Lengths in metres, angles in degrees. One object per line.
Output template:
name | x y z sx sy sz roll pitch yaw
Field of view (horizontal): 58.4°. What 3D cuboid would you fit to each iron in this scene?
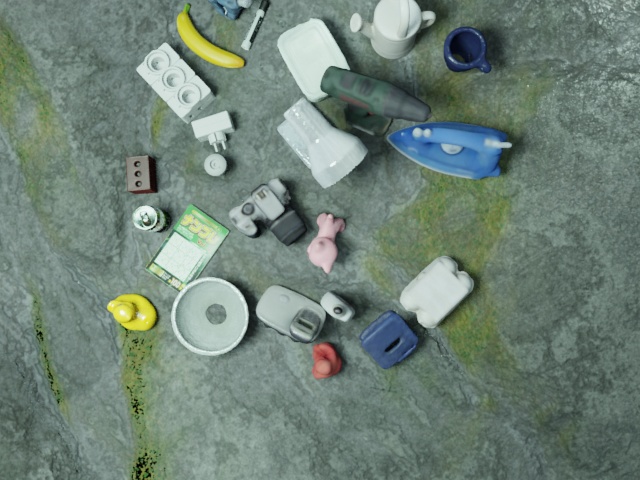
iron | 0.274 -0.208 1.217 0.258 0.141 0.119 10 88 1

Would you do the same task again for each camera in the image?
camera | -0.104 -0.046 1.239 0.143 0.101 0.137 -39 88 0

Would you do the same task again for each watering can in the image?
watering can | 0.154 -0.459 1.202 0.173 0.194 0.101 -29 87 0

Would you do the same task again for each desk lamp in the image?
desk lamp | -0.003 -0.204 1.186 0.118 0.213 0.203 -41 88 0

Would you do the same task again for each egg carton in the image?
egg carton | 0.252 0.111 1.242 0.107 0.069 0.150 44 89 2

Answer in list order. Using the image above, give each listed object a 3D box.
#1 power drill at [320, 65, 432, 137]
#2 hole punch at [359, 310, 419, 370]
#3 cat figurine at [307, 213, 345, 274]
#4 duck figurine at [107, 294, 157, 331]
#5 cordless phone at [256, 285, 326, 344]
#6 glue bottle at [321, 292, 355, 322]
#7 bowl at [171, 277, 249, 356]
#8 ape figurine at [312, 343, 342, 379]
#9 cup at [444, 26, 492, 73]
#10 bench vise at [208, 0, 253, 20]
power drill | 0.112 -0.282 1.190 0.229 0.208 0.076 23 89 2
hole punch | 0.152 0.216 1.230 0.108 0.091 0.101 -42 88 0
cat figurine | 0.011 0.004 1.226 0.067 0.117 0.128 14 88 2
duck figurine | -0.412 0.160 1.244 0.104 0.086 0.077 29 89 2
cordless phone | -0.064 0.160 1.188 0.147 0.185 0.094 24 89 2
glue bottle | 0.038 0.143 1.193 0.078 0.173 0.037 33 89 2
bowl | -0.232 0.163 1.247 0.167 0.074 0.167 0 88 1
ape figurine | 0.010 0.266 1.230 0.076 0.092 0.078 34 89 2
cup | 0.318 -0.396 1.247 0.118 0.095 0.092 41 89 2
bench vise | -0.240 -0.567 1.200 0.207 0.219 0.121 9 88 2
